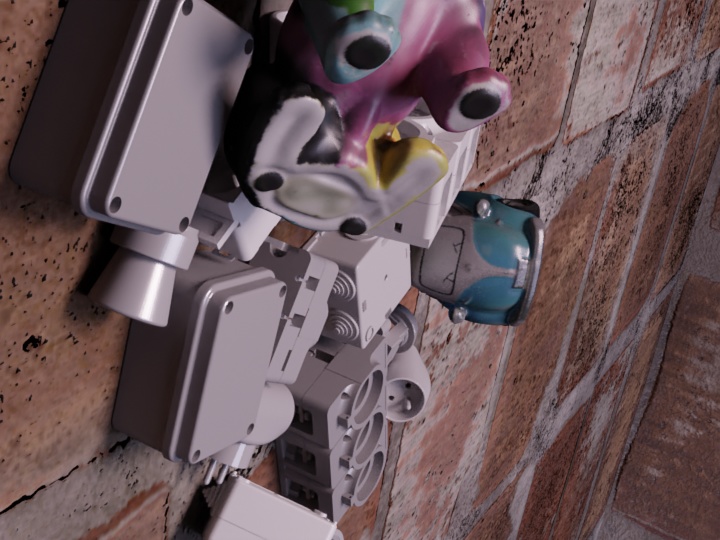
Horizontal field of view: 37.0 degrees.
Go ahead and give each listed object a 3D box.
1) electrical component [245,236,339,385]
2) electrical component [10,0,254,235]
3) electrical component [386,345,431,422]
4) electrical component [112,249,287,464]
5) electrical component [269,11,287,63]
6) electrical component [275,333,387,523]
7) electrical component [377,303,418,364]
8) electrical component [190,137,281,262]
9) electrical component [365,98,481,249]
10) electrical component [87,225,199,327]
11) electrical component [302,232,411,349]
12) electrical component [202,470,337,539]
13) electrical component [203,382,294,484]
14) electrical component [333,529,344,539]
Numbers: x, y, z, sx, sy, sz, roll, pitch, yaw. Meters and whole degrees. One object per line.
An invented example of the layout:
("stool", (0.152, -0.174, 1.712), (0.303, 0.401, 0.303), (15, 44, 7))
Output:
("electrical component", (-0.057, 0.027, 0.722), (0.089, 0.050, 0.056), (-69, 157, -1))
("electrical component", (-0.106, -0.079, 0.514), (0.078, 0.057, 0.113), (17, 94, -67))
("electrical component", (0.020, 0.107, 0.953), (0.079, 0.043, 0.077), (-37, -162, 13))
("electrical component", (-0.095, 0.051, 0.649), (0.078, 0.057, 0.113), (-17, 125, -62))
("electrical component", (-0.039, -0.119, 0.652), (0.044, 0.044, 0.065), (-32, 142, -55))
("electrical component", (-0.019, 0.125, 0.876), (0.089, 0.062, 0.150), (-49, 150, -39))
("electrical component", (0.018, 0.057, 0.918), (0.055, 0.048, 0.066), (-39, 160, -49))
("electrical component", (-0.076, -0.042, 0.633), (0.081, 0.042, 0.063), (-56, 155, -27))
("electrical component", (0.024, -0.082, 0.719), (0.150, 0.089, 0.061), (-57, 159, -60))
("electrical component", (-0.115, -0.003, 0.575), (0.055, 0.045, 0.045), (-69, 157, -2))
("electrical component", (0.000, 0.000, 0.826), (0.099, 0.048, 0.099), (-51, 148, -41))
("electrical component", (-0.074, 0.188, 0.776), (0.061, 0.096, 0.062), (-65, -174, -11))
("electrical component", (-0.087, 0.110, 0.736), (0.079, 0.043, 0.077), (-68, 157, -1))
("electrical component", (-0.054, 0.258, 0.913), (0.108, 0.060, 0.108), (-48, 149, -41))
